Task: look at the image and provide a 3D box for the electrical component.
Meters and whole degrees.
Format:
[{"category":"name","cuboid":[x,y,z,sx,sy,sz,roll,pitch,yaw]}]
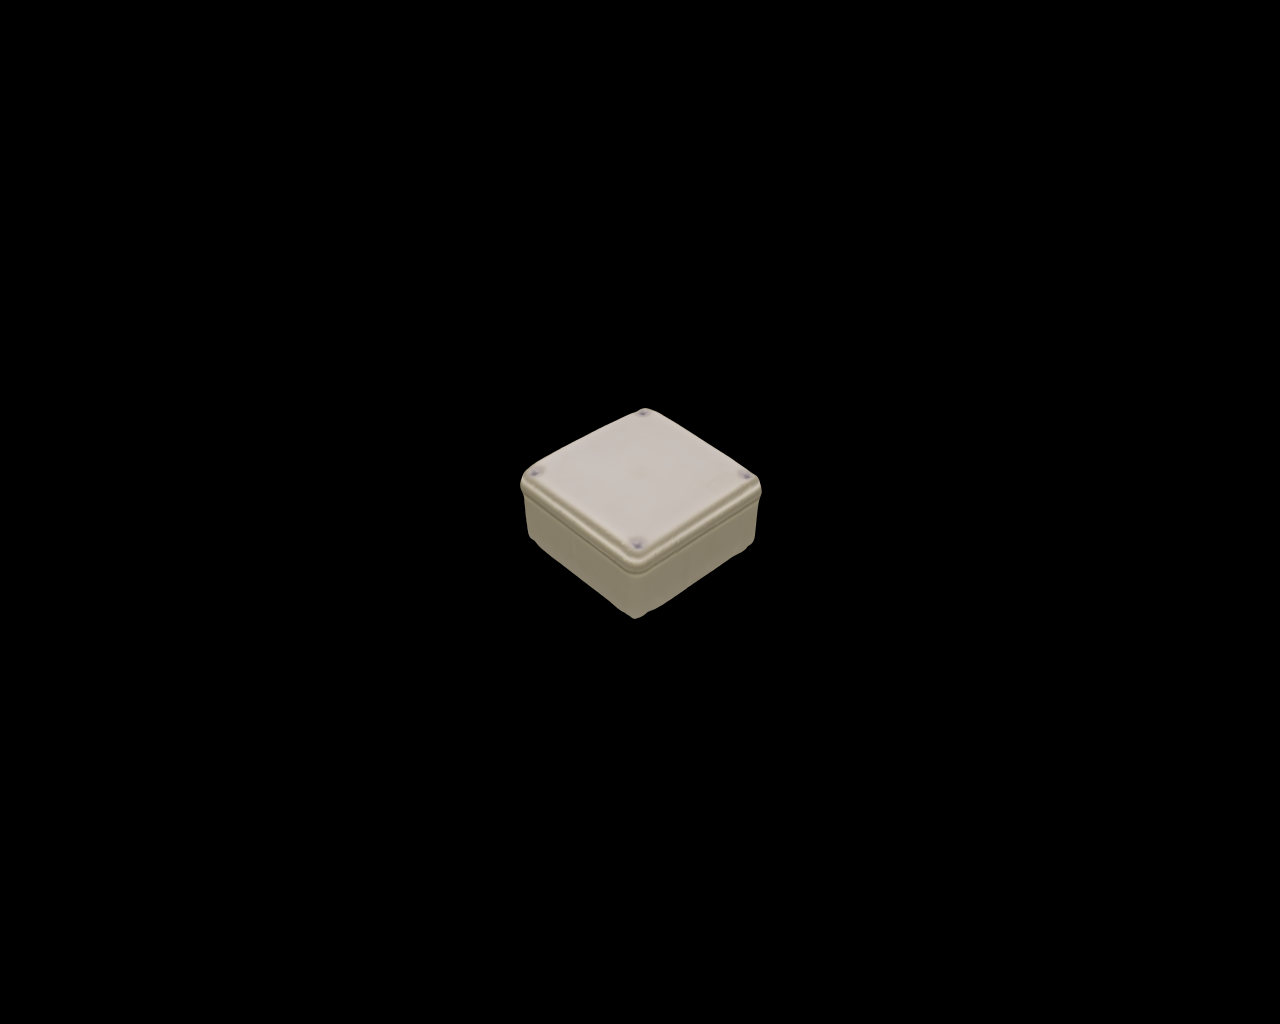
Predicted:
[{"category":"electrical component","cuboid":[0.001,-0.003,0.650,0.109,0.056,0.109,-31,49,-31]}]
